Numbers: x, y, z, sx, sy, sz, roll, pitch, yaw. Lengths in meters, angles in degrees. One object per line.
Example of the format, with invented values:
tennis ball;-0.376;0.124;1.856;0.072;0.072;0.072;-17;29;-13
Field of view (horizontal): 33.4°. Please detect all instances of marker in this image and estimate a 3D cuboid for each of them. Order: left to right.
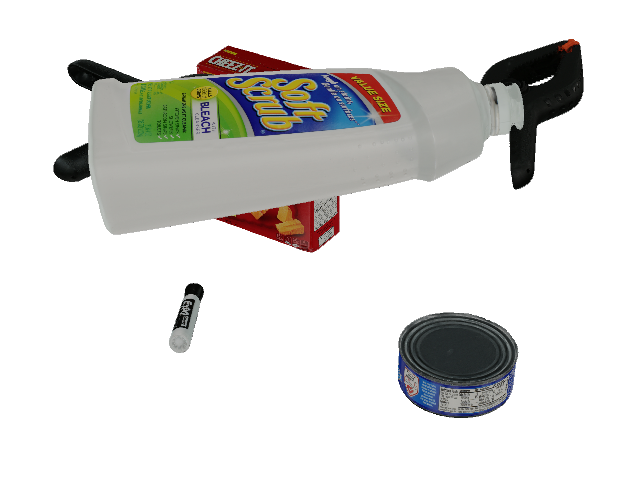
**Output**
marker;-0.124;0.070;1.000;0.020;0.020;0.121;0;21;1

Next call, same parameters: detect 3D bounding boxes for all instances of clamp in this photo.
clamp;-0.129;-0.106;0.852;0.171;0.120;0.039;-8;-30;-8
clamp;0.172;-0.116;0.938;0.209;0.036;0.165;-32;40;-24

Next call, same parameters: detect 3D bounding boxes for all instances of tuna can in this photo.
tuna can;0.099;0.090;0.775;0.086;0.034;0.086;0;31;0

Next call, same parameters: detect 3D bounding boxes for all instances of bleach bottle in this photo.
bleach bottle;-0.007;-0.067;0.637;0.251;0.068;0.102;-9;41;-2

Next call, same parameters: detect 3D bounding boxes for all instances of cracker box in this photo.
cracker box;-0.062;-0.106;1.277;0.164;0.214;0.072;20;40;27
